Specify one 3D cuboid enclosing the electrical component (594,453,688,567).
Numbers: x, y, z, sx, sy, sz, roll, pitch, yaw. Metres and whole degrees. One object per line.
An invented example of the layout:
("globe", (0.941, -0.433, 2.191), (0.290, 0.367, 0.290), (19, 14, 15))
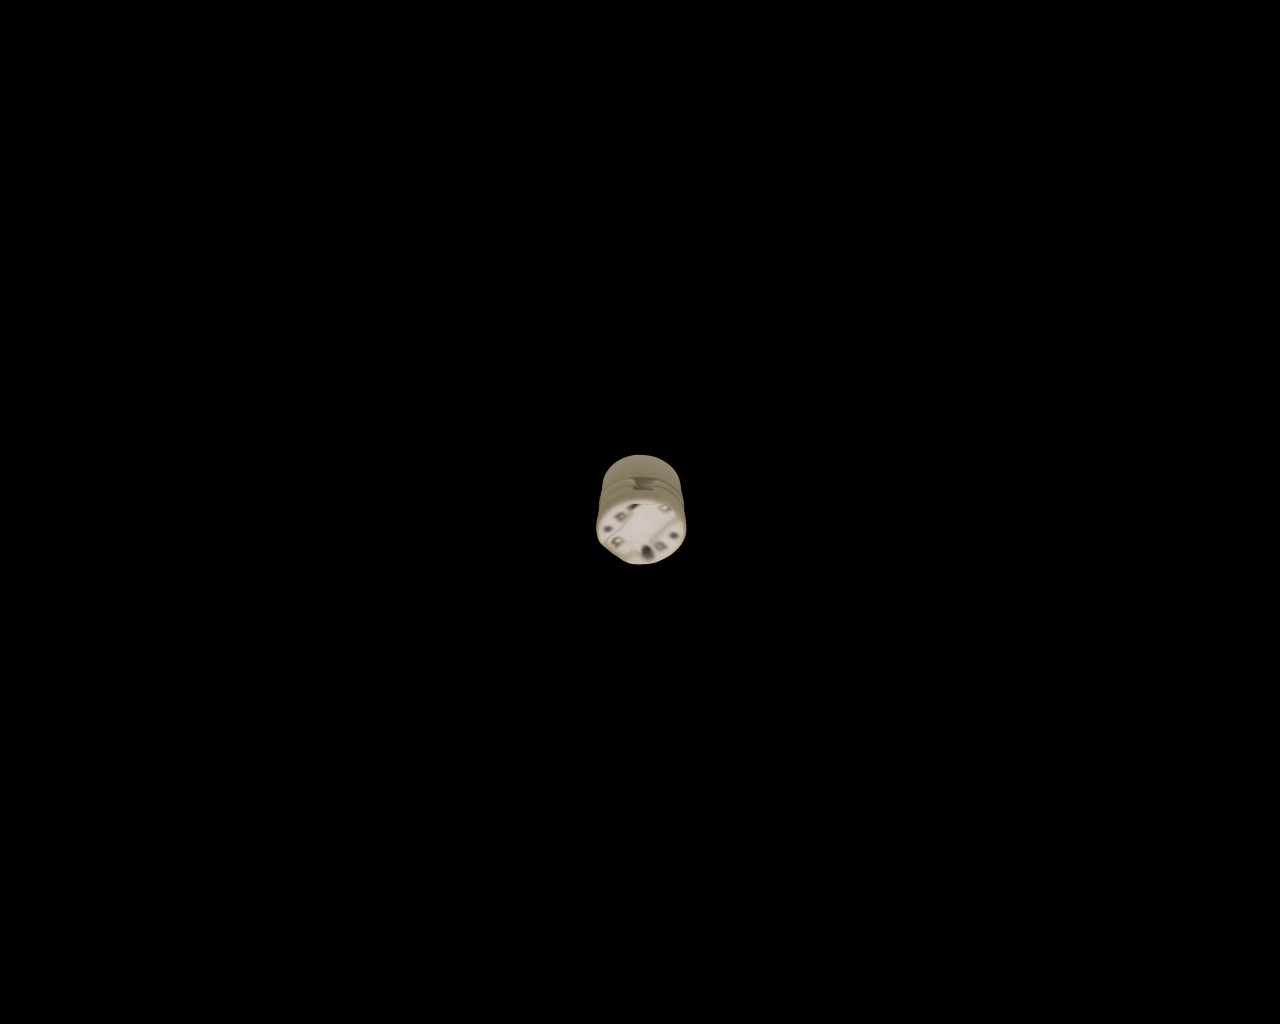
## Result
("electrical component", (0.001, -0.003, 0.650), (0.055, 0.055, 0.047), (0, 40, 0))
